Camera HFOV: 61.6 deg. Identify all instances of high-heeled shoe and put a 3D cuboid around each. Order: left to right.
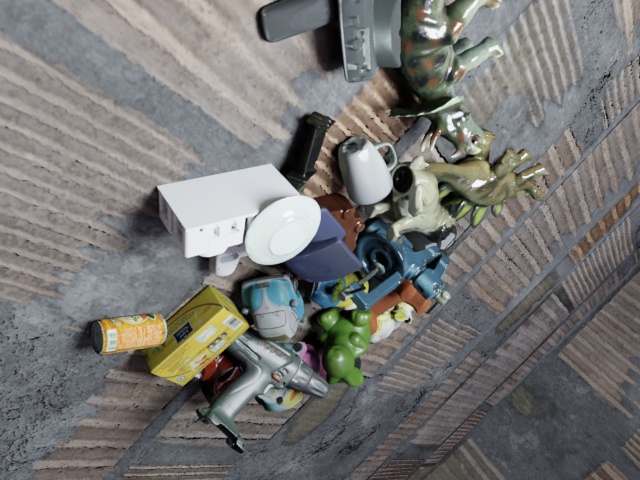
[{"bbox_3d":[0.211,0.040,1.212,0.249,0.086,0.145,-45,144,-3],"label":"high-heeled shoe"}]

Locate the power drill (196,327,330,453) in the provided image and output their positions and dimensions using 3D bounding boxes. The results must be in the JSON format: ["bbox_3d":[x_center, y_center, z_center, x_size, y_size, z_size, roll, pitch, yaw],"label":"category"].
[{"bbox_3d":[-0.111,0.287,1.003,0.207,0.232,0.086,-51,-172,-24],"label":"power drill"}]

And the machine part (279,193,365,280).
[{"bbox_3d":[-0.002,-0.003,1.000,0.179,0.056,0.179,-24,140,-21],"label":"machine part"}]

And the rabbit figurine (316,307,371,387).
[{"bbox_3d":[0.041,0.239,1.148,0.170,0.121,0.158,-54,145,-64],"label":"rabbit figurine"}]

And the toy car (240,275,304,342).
[{"bbox_3d":[-0.085,0.137,1.003,0.109,0.103,0.161,-8,145,7],"label":"toy car"}]

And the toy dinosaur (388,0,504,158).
[{"bbox_3d":[0.167,-0.301,0.815,0.192,0.131,0.404,-39,137,-4],"label":"toy dinosaur"}]

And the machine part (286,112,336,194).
[{"bbox_3d":[-0.019,-0.132,0.854,0.084,0.039,0.138,-35,149,-64],"label":"machine part"}]

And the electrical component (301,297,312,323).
[{"bbox_3d":[-0.046,0.147,1.137,0.063,0.021,0.093,-17,136,-30],"label":"electrical component"}]

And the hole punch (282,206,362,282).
[{"bbox_3d":[-0.001,0.023,0.914,0.116,0.092,0.142,-38,144,5],"label":"hole punch"}]

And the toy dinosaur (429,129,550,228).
[{"bbox_3d":[0.336,-0.125,1.148,0.471,0.105,0.198,12,123,-35],"label":"toy dinosaur"}]

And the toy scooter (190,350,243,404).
[{"bbox_3d":[-0.187,0.263,1.084,0.135,0.075,0.183,-34,138,-15],"label":"toy scooter"}]

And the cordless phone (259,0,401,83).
[{"bbox_3d":[0.014,-0.278,0.738,0.184,0.089,0.146,-21,140,-10],"label":"cordless phone"}]

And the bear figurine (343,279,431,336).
[{"bbox_3d":[0.134,0.163,1.235,0.196,0.132,0.120,-48,132,-2],"label":"bear figurine"}]

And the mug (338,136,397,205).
[{"bbox_3d":[0.084,-0.131,0.932,0.109,0.081,0.107,-35,135,-4],"label":"mug"}]

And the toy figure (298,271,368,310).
[{"bbox_3d":[0.032,0.098,1.112,0.180,0.082,0.089,20,114,-47],"label":"toy figure"}]

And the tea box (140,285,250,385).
[{"bbox_3d":[-0.223,0.172,0.963,0.169,0.068,0.098,-40,142,-1],"label":"tea box"}]

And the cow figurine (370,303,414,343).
[{"bbox_3d":[0.180,0.203,1.360,0.167,0.068,0.098,-25,146,-17],"label":"cow figurine"}]

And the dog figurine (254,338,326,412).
[{"bbox_3d":[-0.047,0.298,1.189,0.219,0.109,0.191,49,53,-54],"label":"dog figurine"}]

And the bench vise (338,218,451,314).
[{"bbox_3d":[0.136,0.071,1.045,0.240,0.223,0.129,-32,172,-36],"label":"bench vise"}]

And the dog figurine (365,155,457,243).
[{"bbox_3d":[0.207,-0.078,1.028,0.190,0.121,0.172,-2,142,-37],"label":"dog figurine"}]
